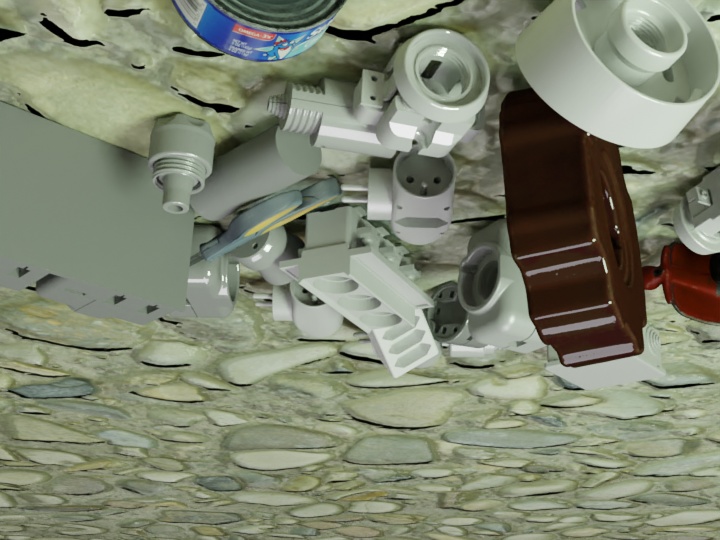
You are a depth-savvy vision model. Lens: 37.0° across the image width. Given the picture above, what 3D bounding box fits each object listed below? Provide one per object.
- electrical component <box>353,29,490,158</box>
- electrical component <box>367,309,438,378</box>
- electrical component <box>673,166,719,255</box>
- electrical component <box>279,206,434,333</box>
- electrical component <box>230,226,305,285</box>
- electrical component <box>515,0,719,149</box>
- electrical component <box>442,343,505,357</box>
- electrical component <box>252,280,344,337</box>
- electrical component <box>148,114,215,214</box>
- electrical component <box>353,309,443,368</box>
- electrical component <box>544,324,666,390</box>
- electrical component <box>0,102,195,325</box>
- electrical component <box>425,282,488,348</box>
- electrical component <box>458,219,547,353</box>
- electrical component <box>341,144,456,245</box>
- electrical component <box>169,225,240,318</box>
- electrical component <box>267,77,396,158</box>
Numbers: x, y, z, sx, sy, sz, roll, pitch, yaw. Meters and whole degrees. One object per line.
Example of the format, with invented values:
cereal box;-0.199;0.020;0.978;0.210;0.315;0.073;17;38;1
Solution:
electrical component;0.041;-0.104;0.628;0.078;0.058;0.057;9;159;-14
electrical component;0.026;0.044;0.966;0.047;0.076;0.065;-30;128;-8
electrical component;0.260;-0.042;0.775;0.066;0.048;0.055;14;147;-26
electrical component;0.000;0.000;0.867;0.079;0.063;0.121;-9;155;24
electrical component;-0.074;-0.018;0.854;0.045;0.045;0.055;-10;154;25
electrical component;0.136;-0.109;0.563;0.099;0.099;0.064;10;149;-20
electrical component;0.118;0.064;1.039;0.078;0.040;0.040;0;157;4
electrical component;-0.056;0.027;0.958;0.079;0.044;0.077;1;157;2
electrical component;-0.120;-0.069;0.715;0.043;0.062;0.043;2;157;1
electrical component;0.034;0.063;1.037;0.079;0.044;0.077;-4;156;15
electrical component;0.238;0.077;1.050;0.100;0.048;0.100;-16;151;36
electrical component;-0.211;-0.037;0.741;0.186;0.105;0.060;20;151;-36
electrical component;0.095;0.043;0.974;0.047;0.055;0.055;16;153;-39
electrical component;0.117;0.012;0.845;0.059;0.095;0.054;15;154;-28
electrical component;0.026;-0.053;0.765;0.079;0.043;0.077;2;157;0
electrical component;-0.134;0.002;0.893;0.059;0.053;0.095;0;157;4
electrical component;-0.017;-0.097;0.666;0.081;0.043;0.043;7;156;-13
